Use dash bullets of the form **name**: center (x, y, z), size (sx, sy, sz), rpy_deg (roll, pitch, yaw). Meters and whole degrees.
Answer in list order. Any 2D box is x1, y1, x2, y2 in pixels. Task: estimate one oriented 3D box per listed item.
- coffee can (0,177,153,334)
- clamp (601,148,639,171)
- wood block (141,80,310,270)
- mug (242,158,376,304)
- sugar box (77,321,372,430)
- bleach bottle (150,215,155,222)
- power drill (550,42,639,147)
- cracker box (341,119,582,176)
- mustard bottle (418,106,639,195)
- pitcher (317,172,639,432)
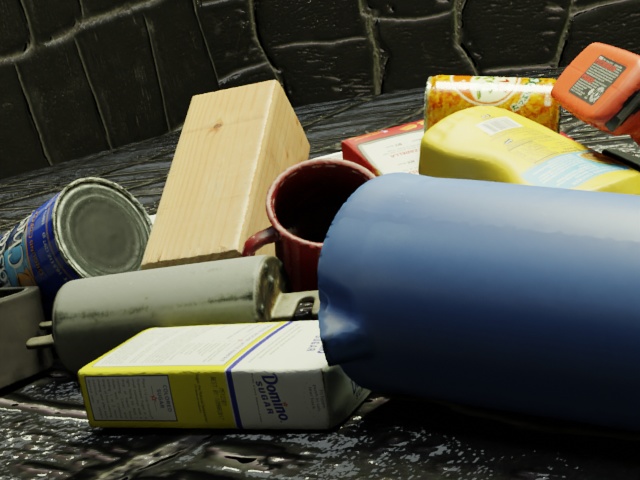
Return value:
- **coffee can**: center (-0.221, 0.021, 0.916), size (0.141, 0.103, 0.102), rpy_deg (-29, -2, 39)
- **clamp**: center (0.293, -0.046, 0.950), size (0.164, 0.036, 0.210), rpy_deg (-19, 21, -36)
- **wood block**: center (-0.076, -0.034, 0.930), size (0.091, 0.090, 0.206), rpy_deg (-8, 46, 19)
- **mug**: center (-0.005, 0.001, 0.828), size (0.117, 0.081, 0.093), rpy_deg (-22, 53, -17)
- **sugar box**: center (-0.054, 0.085, 0.679), size (0.176, 0.048, 0.093), rpy_deg (-2, 14, 27)
- **bleach bottle**: center (-0.161, 0.031, 1.027), size (0.102, 0.068, 0.251), rpy_deg (-13, 13, -2)
- **power drill**: center (0.259, -0.065, 0.785), size (0.057, 0.187, 0.184), rpy_deg (-51, 16, 9)
- **cracker box**: center (0.134, -0.031, 0.851), size (0.164, 0.072, 0.214), rpy_deg (-16, 33, -18)
- **mustard bottle**: center (0.162, -0.035, 0.727), size (0.096, 0.058, 0.192), rpy_deg (-16, 33, -33)
- **pitcher**: center (0.130, 0.028, 0.565), size (0.243, 0.149, 0.144), rpy_deg (5, -18, 47)
